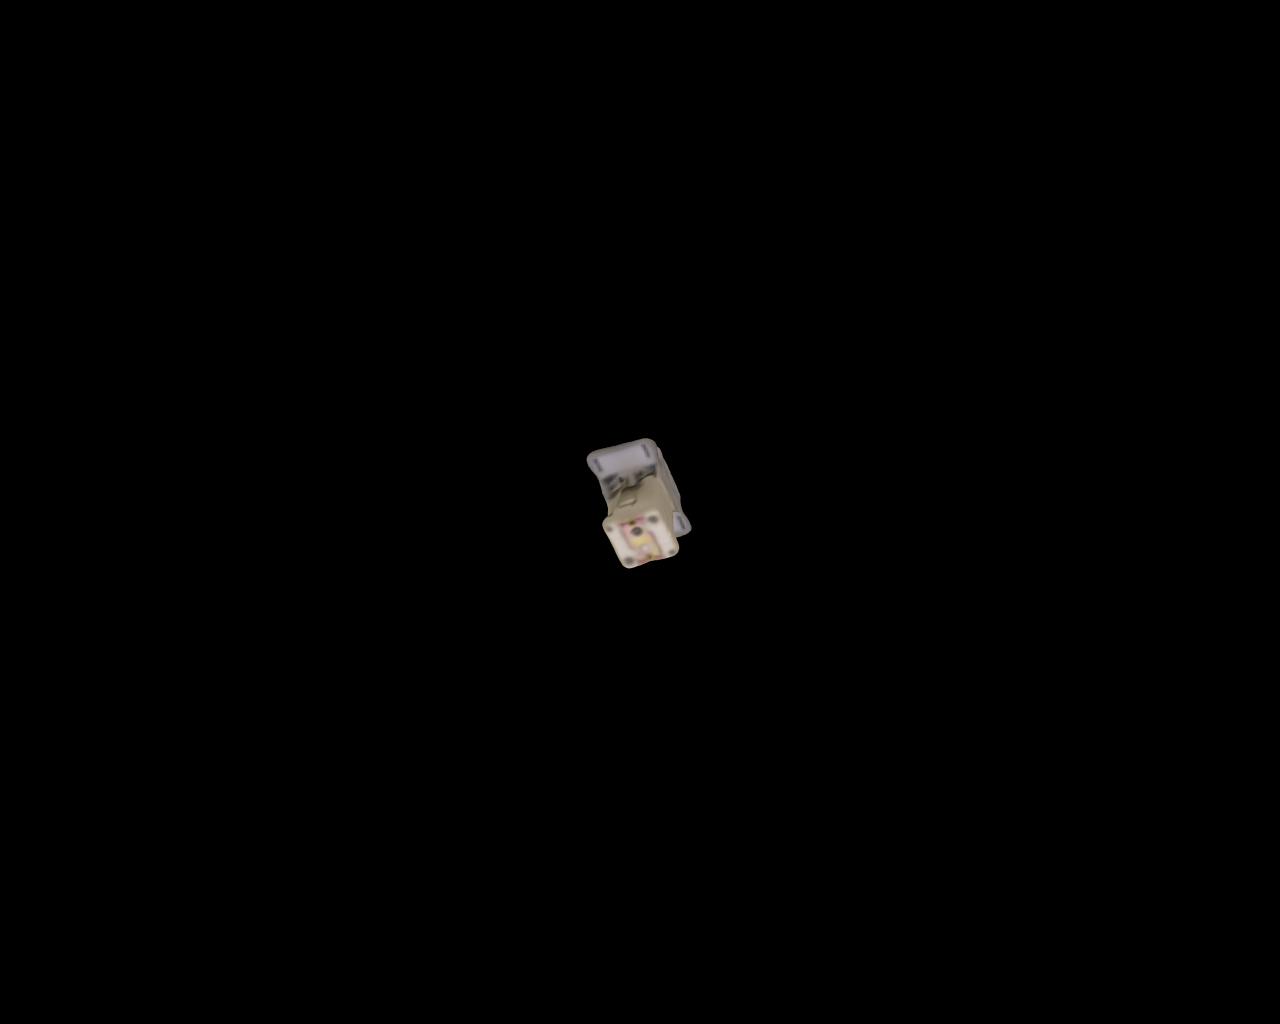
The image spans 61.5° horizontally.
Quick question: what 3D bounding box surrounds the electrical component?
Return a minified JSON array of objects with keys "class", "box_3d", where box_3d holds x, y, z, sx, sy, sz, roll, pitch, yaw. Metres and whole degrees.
[{"class":"electrical component","box_3d":[0.001,-0.003,0.650,0.042,0.081,0.064,-16,39,13]}]
